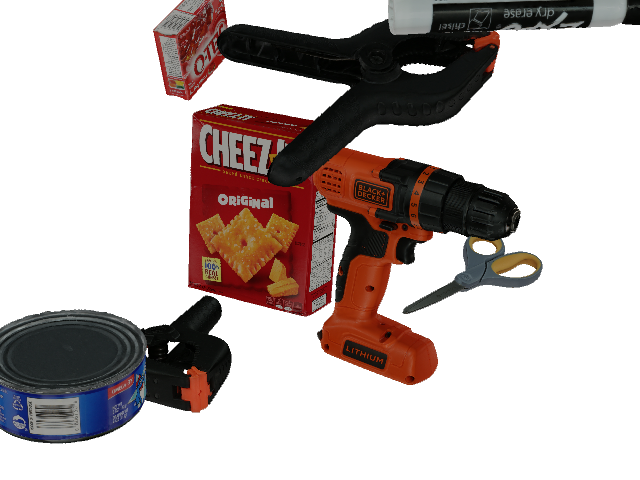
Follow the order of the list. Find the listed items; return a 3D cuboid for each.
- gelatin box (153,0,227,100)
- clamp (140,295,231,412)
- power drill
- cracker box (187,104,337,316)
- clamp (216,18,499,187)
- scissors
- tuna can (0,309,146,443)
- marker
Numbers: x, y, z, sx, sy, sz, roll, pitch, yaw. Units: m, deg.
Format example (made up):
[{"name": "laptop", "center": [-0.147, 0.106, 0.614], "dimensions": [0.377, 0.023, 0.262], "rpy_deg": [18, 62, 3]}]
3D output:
[{"name": "gelatin box", "center": [-0.119, -0.189, 1.011], "dimensions": [0.030, 0.073, 0.089], "rpy_deg": [15, 47, 20]}, {"name": "clamp", "center": [-0.120, 0.084, 0.838], "dimensions": [0.164, 0.036, 0.210], "rpy_deg": [-11, 16, -30]}, {"name": "power drill", "center": [0.072, 0.023, 0.904], "dimensions": [0.185, 0.188, 0.057], "rpy_deg": [19, 24, 30]}, {"name": "cracker box", "center": [-0.067, -0.035, 1.217], "dimensions": [0.164, 0.214, 0.072], "rpy_deg": [13, 22, 26]}, {"name": "clamp", "center": [0.029, -0.088, 0.637], "dimensions": [0.171, 0.120, 0.039], "rpy_deg": [-8, -27, -6]}, {"name": "scissors", "center": [0.147, 0.031, 1.133], "dimensions": [0.201, 0.016, 0.096], "rpy_deg": [-9, 41, -29]}, {"name": "tuna can", "center": [-0.135, 0.071, 0.565], "dimensions": [0.086, 0.034, 0.086], "rpy_deg": [2, 24, -1]}, {"name": "marker", "center": [0.088, -0.093, 0.425], "dimensions": [0.121, 0.020, 0.020], "rpy_deg": [-2, 0, -3]}]
